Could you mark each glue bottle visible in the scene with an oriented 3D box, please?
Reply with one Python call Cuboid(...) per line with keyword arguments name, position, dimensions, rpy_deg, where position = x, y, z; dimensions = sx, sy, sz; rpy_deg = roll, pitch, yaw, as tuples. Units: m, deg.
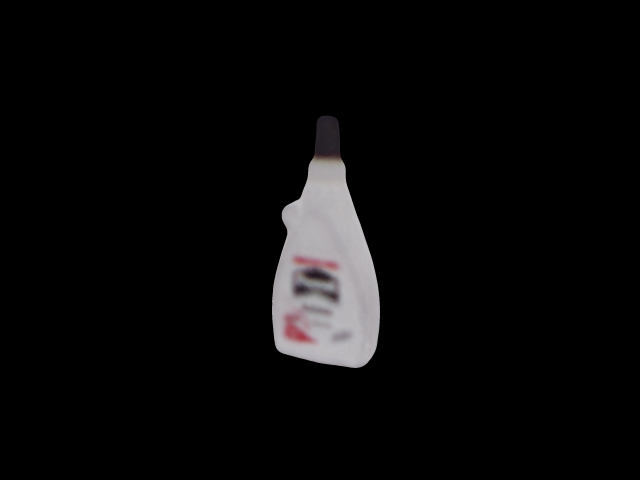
Cuboid(name="glue bottle", position=(0.004, 0.001, 0.400), dimensions=(0.078, 0.173, 0.037), rpy_deg=(6, 17, 19))
